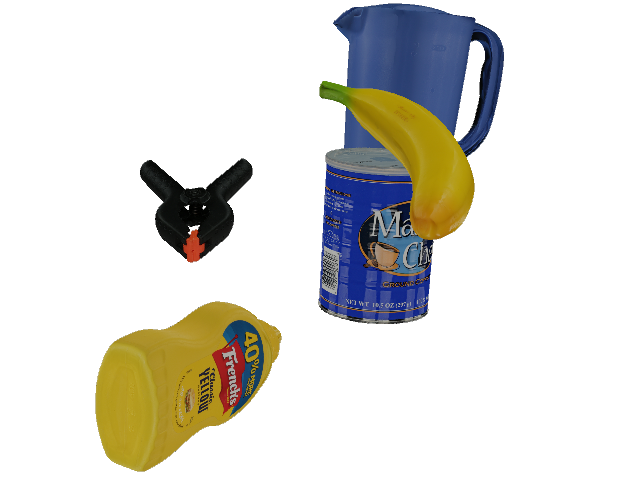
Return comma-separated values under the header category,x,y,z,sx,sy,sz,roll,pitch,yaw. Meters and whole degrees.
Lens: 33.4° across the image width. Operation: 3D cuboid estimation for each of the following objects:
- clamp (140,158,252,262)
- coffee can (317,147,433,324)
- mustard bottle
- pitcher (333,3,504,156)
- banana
category,x,y,z,sx,sy,sz,roll,pitch,yaw
clamp,-0.120,-0.039,1.105,0.120,0.039,0.171,-11,38,-8
coffee can,0.052,-0.007,0.965,0.103,0.140,0.103,3,14,-1
mustard bottle,-0.089,0.099,0.818,0.058,0.096,0.191,11,17,28
pitcher,0.097,-0.129,1.149,0.149,0.243,0.144,12,14,30
banana,0.058,-0.052,0.673,0.069,0.037,0.198,-7,31,-16
